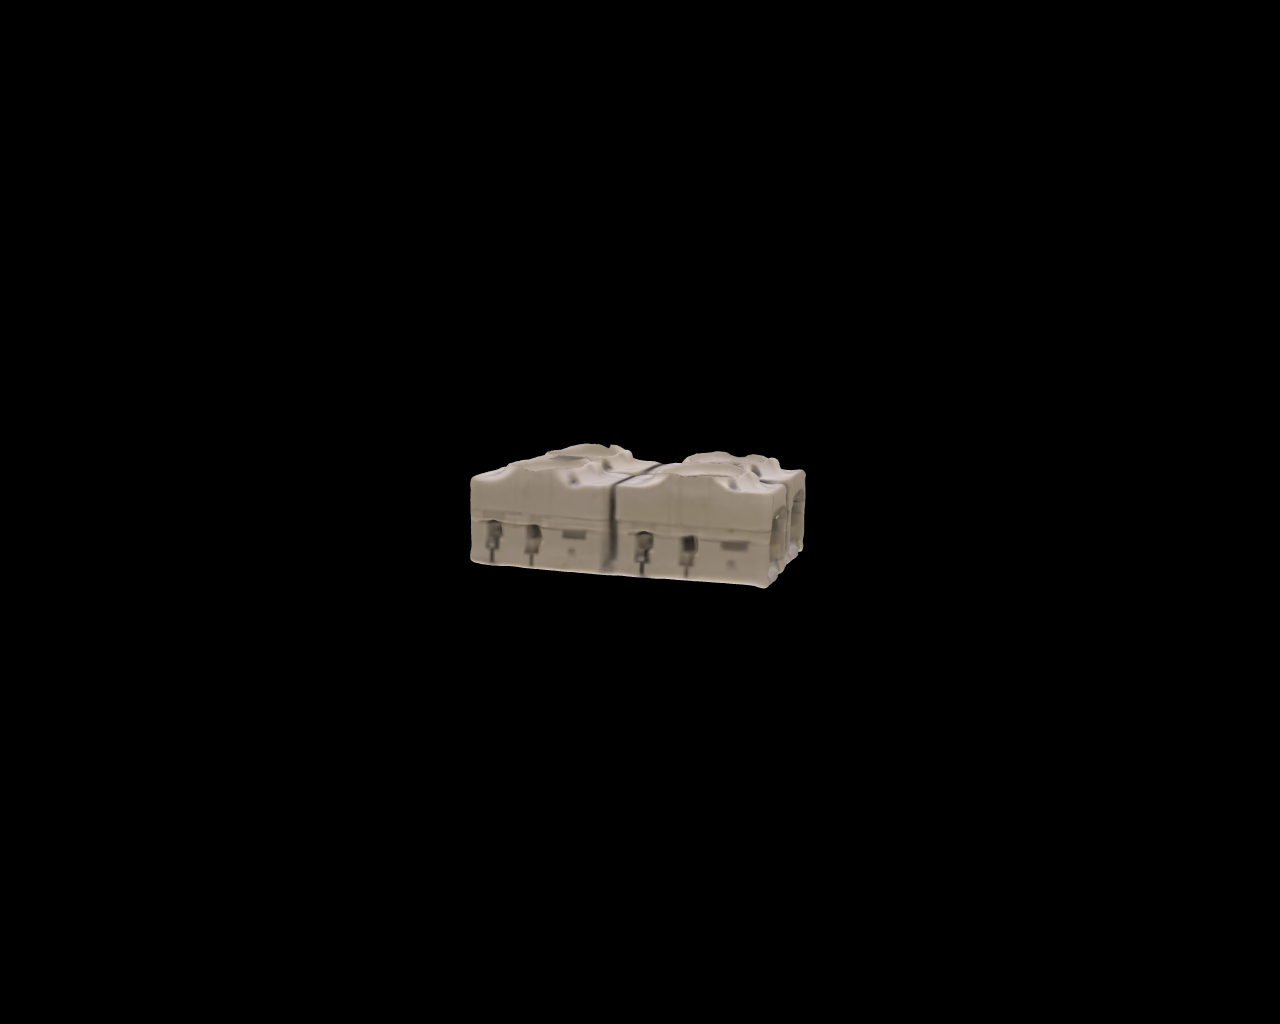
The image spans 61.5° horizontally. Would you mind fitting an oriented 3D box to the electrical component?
[{"bbox_3d":[0.001,-0.003,0.650,0.186,0.060,0.105,4,12,20],"label":"electrical component"}]
